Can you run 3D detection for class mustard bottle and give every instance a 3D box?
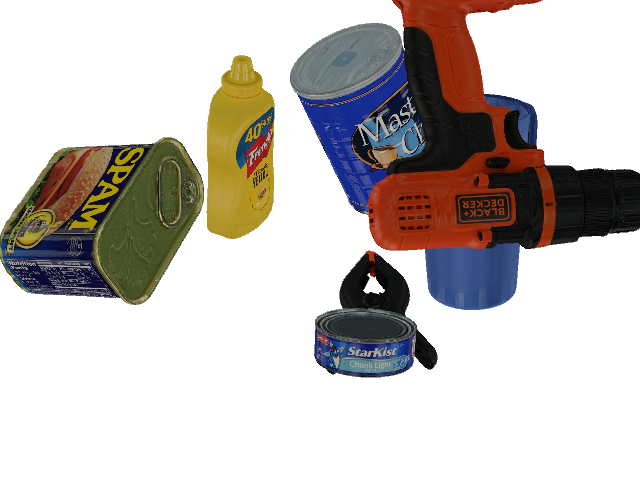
[{"bbox_3d":[-0.082,-0.102,1.109,0.058,0.192,0.096,20,39,21],"label":"mustard bottle"}]

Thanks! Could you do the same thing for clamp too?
[{"bbox_3d":[0.072,0.082,1.185,0.120,0.171,0.039,7,-42,2],"label":"clamp"}]

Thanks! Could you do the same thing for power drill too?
[{"bbox_3d":[0.117,-0.088,0.668,0.184,0.187,0.057,-4,-2,-7],"label":"power drill"}]

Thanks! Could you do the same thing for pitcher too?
[{"bbox_3d":[0.188,-0.049,1.269,0.149,0.243,0.145,-2,24,5],"label":"pitcher"}]

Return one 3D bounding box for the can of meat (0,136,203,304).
[{"bbox_3d":[-0.131,-0.013,0.636,0.084,0.102,0.057,1,-43,31],"label":"can of meat"}]

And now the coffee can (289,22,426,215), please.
[{"bbox_3d":[0.046,-0.108,0.957,0.103,0.140,0.103,-18,37,14],"label":"coffee can"}]

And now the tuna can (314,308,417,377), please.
[{"bbox_3d":[0.037,0.085,0.896,0.086,0.034,0.086,2,14,-1],"label":"tuna can"}]
